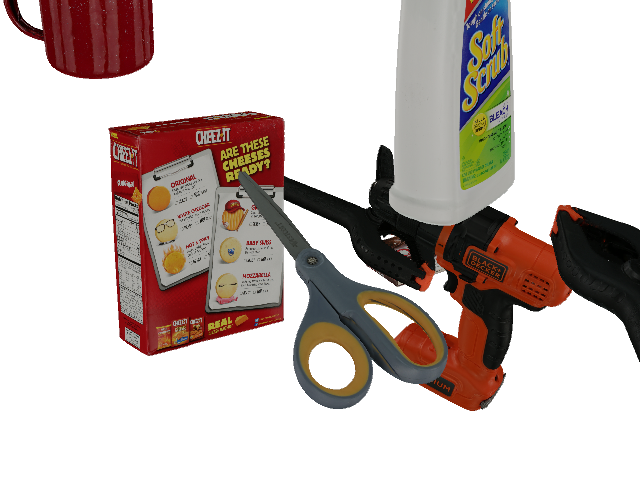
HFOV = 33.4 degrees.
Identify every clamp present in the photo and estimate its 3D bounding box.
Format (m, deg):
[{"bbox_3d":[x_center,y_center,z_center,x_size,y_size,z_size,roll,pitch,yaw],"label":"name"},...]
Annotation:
[{"bbox_3d":[0.053,-0.023,1.214,0.164,0.210,0.036,-14,-38,-25],"label":"clamp"},{"bbox_3d":[0.228,0.033,0.725,0.120,0.039,0.172,-6,44,-28],"label":"clamp"}]

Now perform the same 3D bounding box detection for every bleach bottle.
[{"bbox_3d":[0.091,-0.143,0.744,0.068,0.251,0.102,20,38,38],"label":"bleach bottle"}]

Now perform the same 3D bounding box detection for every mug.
[{"bbox_3d":[-0.178,-0.173,0.795,0.117,0.081,0.093,4,33,3],"label":"mug"}]

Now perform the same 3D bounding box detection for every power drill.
[{"bbox_3d":[0.110,0.047,0.914,0.184,0.188,0.057,29,45,18],"label":"power drill"}]

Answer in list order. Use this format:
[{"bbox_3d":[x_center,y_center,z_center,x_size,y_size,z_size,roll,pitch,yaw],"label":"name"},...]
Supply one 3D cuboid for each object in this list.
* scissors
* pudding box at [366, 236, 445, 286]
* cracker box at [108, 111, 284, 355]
[{"bbox_3d":[-0.014,0.030,0.644,0.202,0.016,0.096,36,56,29],"label":"scissors"},{"bbox_3d":[0.137,0.024,1.614,0.113,0.039,0.090,-19,28,-24],"label":"pudding box"},{"bbox_3d":[-0.118,-0.011,1.046,0.163,0.214,0.072,-12,19,-37],"label":"cracker box"}]
